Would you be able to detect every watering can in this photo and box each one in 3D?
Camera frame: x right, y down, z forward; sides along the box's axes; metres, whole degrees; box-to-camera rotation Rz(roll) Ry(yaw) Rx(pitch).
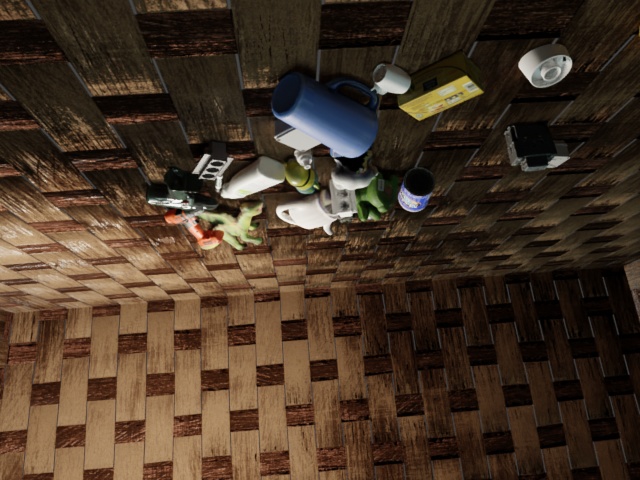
[{"bbox_3d":[0.006,-0.092,1.828,0.222,0.105,0.345,-18,157,34],"label":"watering can"}]

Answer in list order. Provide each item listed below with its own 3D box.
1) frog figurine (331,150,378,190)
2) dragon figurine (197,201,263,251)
[{"bbox_3d":[0.103,-0.188,1.534,0.138,0.125,0.156,-23,152,-8],"label":"frog figurine"},{"bbox_3d":[-0.360,-0.059,1.899,0.407,0.125,0.239,-17,142,27],"label":"dragon figurine"}]
